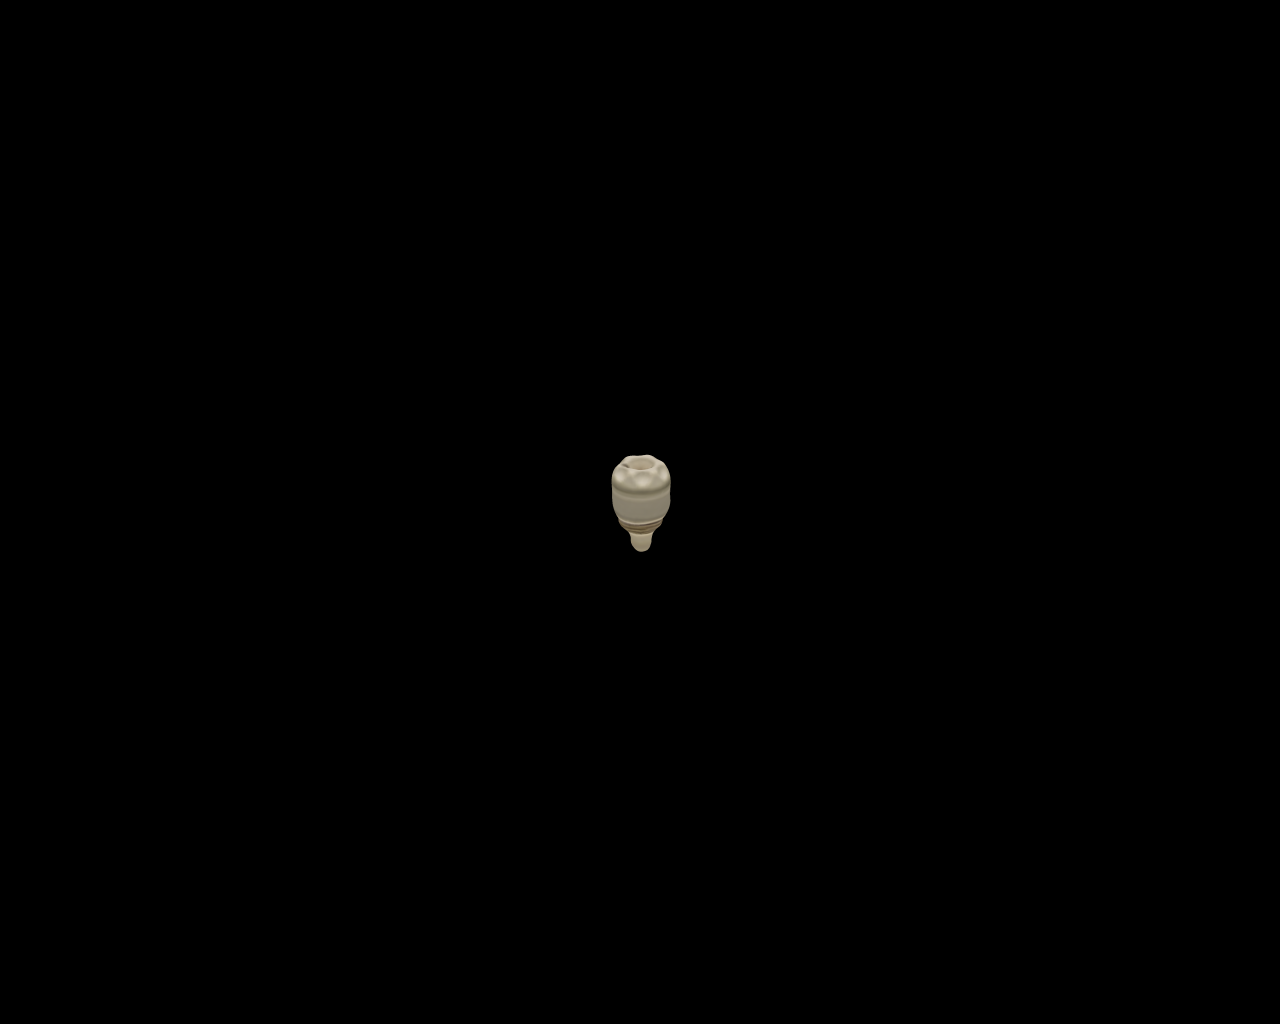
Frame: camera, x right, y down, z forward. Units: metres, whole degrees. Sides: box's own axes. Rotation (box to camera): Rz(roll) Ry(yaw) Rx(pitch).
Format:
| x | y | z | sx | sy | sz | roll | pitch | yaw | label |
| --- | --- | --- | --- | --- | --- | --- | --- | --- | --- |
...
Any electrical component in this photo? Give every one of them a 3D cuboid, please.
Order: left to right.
| x | y | z | sx | sy | sz | roll | pitch | yaw | label |
| --- | --- | --- | --- | --- | --- | --- | --- | --- | --- |
| 0.001 | -0.003 | 0.650 | 0.035 | 0.061 | 0.035 | 0 | 29 | 0 | electrical component |
